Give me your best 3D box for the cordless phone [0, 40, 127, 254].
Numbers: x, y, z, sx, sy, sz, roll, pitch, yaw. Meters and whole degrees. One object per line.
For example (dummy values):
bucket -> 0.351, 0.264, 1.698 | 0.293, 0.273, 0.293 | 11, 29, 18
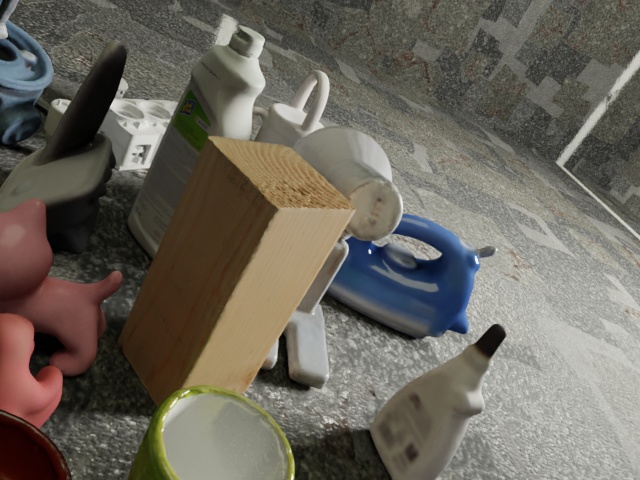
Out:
cordless phone -> -0.234, -0.095, 0.540 | 0.094, 0.185, 0.147 | 18, 28, -25

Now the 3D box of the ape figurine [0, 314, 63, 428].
ape figurine -> -0.202, 0.084, 0.358 | 0.078, 0.092, 0.076 | 26, 25, -10

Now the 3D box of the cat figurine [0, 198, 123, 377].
cat figurine -> -0.211, 0.028, 0.420 | 0.128, 0.117, 0.067 | 20, 27, -22

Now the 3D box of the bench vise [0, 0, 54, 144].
bench vise -> -0.375, -0.239, 0.609 | 0.207, 0.219, 0.121 | 27, 25, -7

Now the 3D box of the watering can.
watering can -> -0.032, -0.168, 0.885 | 0.173, 0.194, 0.100 | 5, 35, -43

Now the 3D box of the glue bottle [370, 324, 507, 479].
glue bottle -> 0.109, 0.139, 0.501 | 0.037, 0.173, 0.078 | 13, 30, -32

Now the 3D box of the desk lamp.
desk lamp -> 0.005, 0.002, 0.591 | 0.118, 0.213, 0.203 | 22, 26, -18

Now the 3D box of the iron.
iron -> 0.096, 0.021, 0.740 | 0.259, 0.141, 0.118 | 24, 26, -15
